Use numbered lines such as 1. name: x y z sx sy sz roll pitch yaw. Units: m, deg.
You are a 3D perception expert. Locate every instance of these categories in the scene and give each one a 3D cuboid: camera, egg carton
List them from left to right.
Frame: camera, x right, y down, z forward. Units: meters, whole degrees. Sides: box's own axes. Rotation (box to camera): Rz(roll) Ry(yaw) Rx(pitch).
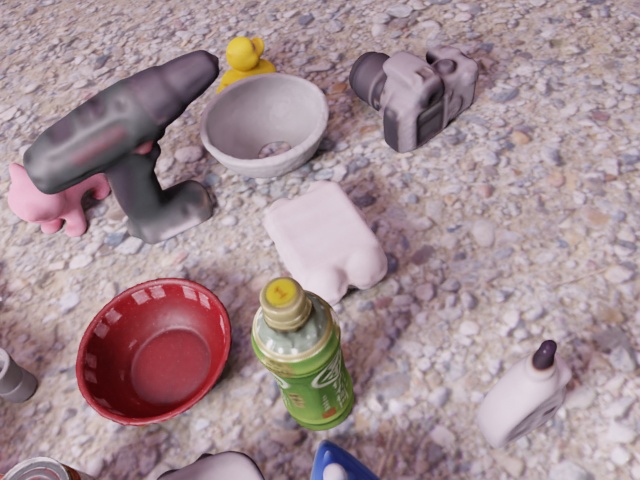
1. egg carton: 0.006 0.002 0.648 0.107 0.069 0.150 -26 56 -10
2. camera: 0.115 -0.211 0.757 0.143 0.101 0.136 -38 59 -17

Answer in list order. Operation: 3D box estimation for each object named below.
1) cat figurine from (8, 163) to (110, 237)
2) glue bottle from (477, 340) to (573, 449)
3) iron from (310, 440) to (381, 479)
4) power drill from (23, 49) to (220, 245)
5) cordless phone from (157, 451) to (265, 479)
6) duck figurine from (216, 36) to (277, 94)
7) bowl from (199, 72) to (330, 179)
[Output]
1. cat figurine: -0.333 -0.063 0.712 0.067 0.118 0.128 8 58 14
2. glue bottle: 0.176 0.123 0.478 0.078 0.173 0.037 -26 56 -9
3. iron: 0.040 0.255 0.428 0.118 0.142 0.257 -22 56 -7
4. power drill: -0.198 -0.094 0.658 0.230 0.209 0.075 -26 56 -9
5. cordless phone: -0.116 0.219 0.449 0.148 0.185 0.094 -27 56 -10
6. duck figurine: -0.112 -0.247 0.824 0.077 0.086 0.105 30 65 25
7. bowl: -0.067 -0.137 0.750 0.167 0.075 0.167 -4 56 6
